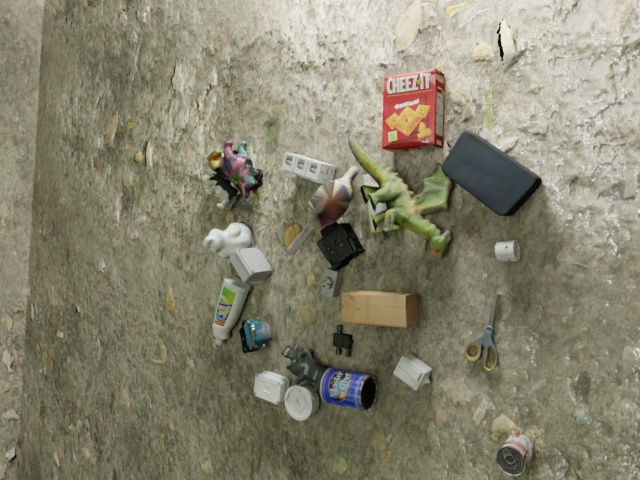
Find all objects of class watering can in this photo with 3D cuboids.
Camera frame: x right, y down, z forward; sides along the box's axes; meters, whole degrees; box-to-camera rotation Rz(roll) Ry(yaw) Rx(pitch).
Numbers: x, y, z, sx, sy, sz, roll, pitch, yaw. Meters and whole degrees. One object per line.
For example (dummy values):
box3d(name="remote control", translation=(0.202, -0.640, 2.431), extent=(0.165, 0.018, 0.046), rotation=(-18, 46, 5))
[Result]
box3d(name="watering can", translation=(0.005, -0.077, 1.527), extent=(0.104, 0.225, 0.346), rotation=(38, 96, -1))

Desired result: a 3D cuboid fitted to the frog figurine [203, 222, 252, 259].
box3d(name="frog figurine", translation=(-0.318, 0.002, 1.787), extent=(0.124, 0.160, 0.135), rotation=(47, 114, 24))

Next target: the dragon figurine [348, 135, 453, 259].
box3d(name="dragon figurine", translation=(0.245, -0.138, 1.434), extent=(0.243, 0.121, 0.413), rotation=(-17, 82, 0))
